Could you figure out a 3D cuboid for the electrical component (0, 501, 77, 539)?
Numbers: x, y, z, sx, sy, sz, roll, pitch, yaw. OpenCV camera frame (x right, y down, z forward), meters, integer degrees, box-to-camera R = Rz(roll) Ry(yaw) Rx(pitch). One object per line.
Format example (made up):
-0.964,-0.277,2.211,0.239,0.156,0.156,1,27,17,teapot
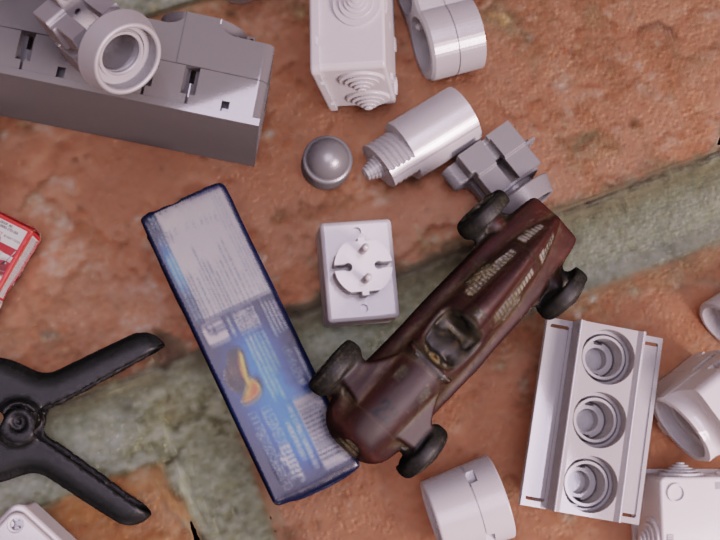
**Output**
-0.203,0.216,0.654,0.109,0.056,0.108,42,80,0,electrical component

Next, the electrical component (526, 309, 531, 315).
0.103,0.011,0.726,0.062,0.048,0.048,-24,86,-16,electrical component

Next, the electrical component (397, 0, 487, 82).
0.064,-0.205,0.747,0.074,0.052,0.138,-16,84,-9,electrical component

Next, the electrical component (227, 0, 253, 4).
-0.082,-0.206,0.732,0.040,0.046,0.040,1,82,-7,electrical component

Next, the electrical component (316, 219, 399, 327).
0.000,0.000,0.698,0.047,0.076,0.065,-4,83,-7,electrical component

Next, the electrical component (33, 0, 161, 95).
-0.142,-0.127,0.595,0.048,0.066,0.055,-44,56,-11,electrical component

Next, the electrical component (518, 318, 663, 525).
0.148,0.099,0.709,0.079,0.063,0.121,11,81,-5,electrical component

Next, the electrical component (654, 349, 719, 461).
0.231,0.088,0.707,0.056,0.089,0.050,-36,88,-10,electrical component

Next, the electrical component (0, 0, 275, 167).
-0.152,-0.125,0.683,0.186,0.105,0.060,11,81,-6,electrical component

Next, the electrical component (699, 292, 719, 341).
0.274,0.019,0.747,0.065,0.044,0.044,-41,88,-15,electrical component

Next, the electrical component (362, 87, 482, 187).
0.037,-0.086,0.731,0.081,0.043,0.043,-32,87,-10,electrical component

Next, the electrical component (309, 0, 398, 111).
-0.003,-0.160,0.710,0.048,0.099,0.099,-2,82,6,electrical component

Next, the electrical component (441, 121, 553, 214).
0.099,-0.063,0.735,0.066,0.048,0.055,-35,80,-10,electrical component

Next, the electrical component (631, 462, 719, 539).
0.232,0.178,0.715,0.100,0.048,0.099,1,83,-7,electrical component

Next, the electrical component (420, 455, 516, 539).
0.069,0.154,0.697,0.047,0.055,0.055,-18,85,-5,electrical component
